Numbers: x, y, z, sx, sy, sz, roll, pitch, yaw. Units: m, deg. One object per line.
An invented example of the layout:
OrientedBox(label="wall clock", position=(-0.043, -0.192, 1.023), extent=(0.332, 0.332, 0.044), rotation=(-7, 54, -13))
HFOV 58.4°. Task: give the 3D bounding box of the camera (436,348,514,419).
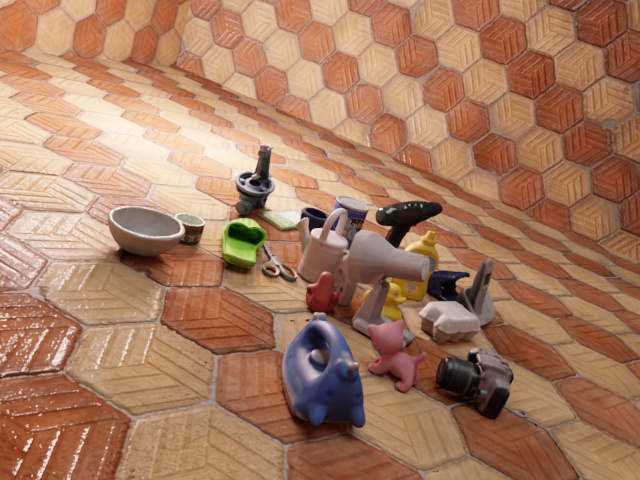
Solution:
OrientedBox(label="camera", position=(0.312, 0.271, 1.172), extent=(0.137, 0.101, 0.143), rotation=(19, 20, -3))

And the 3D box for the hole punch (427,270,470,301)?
OrientedBox(label="hole punch", position=(0.355, 0.114, 1.623), extent=(0.100, 0.091, 0.109), rotation=(34, 25, 33))

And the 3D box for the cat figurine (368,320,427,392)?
OrientedBox(label="cat figurine", position=(0.150, 0.217, 1.135), extent=(0.127, 0.118, 0.067), rotation=(28, 22, 21))

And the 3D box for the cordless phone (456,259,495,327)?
OrientedBox(label="cordless phone", position=(0.433, 0.132, 1.514), extent=(0.094, 0.185, 0.148), rotation=(31, 23, 28))

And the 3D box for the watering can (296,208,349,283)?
OrientedBox(label="watering can", position=(0.012, 0.006, 1.436), extent=(0.172, 0.194, 0.101), rotation=(21, 20, 4))

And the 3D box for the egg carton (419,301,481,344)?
OrientedBox(label="egg carton", position=(0.316, 0.200, 1.400), extent=(0.151, 0.069, 0.107), rotation=(2, 27, -39))

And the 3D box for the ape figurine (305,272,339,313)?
OrientedBox(label="ape figurine", position=(0.008, 0.115, 1.302), extent=(0.077, 0.092, 0.076), rotation=(25, 21, 14))

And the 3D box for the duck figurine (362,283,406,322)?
OrientedBox(label="duck figurine", position=(0.159, 0.141, 1.381), extent=(0.104, 0.086, 0.078), rotation=(26, 21, 16))

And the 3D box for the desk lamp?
OrientedBox(label="desk lamp", position=(0.145, 0.104, 1.279), extent=(0.202, 0.213, 0.118), rotation=(28, 22, 21))

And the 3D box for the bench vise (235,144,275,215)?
OrientedBox(label="bench vise", position=(-0.191, -0.199, 1.730), extent=(0.122, 0.220, 0.207), rotation=(15, 21, -13))

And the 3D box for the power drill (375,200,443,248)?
OrientedBox(label="power drill", position=(0.248, -0.025, 1.709), extent=(0.230, 0.208, 0.075), rotation=(3, 26, -37))

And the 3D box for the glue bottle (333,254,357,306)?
OrientedBox(label="glue bottle", position=(0.072, 0.067, 1.365), extent=(0.037, 0.173, 0.078), rotation=(8, 23, -29))

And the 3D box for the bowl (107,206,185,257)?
OrientedBox(label="bowl", position=(-0.392, -0.009, 1.275), extent=(0.167, 0.075, 0.167), rotation=(17, 21, -6))

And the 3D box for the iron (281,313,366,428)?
OrientedBox(label="iron", position=(0.004, 0.205, 1.000), extent=(0.119, 0.141, 0.257), rotation=(10, 22, -24))

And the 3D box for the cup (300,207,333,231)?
OrientedBox(label="cup", position=(-0.013, -0.030, 1.644), extent=(0.092, 0.095, 0.117), rotation=(-3, 30, -46))
